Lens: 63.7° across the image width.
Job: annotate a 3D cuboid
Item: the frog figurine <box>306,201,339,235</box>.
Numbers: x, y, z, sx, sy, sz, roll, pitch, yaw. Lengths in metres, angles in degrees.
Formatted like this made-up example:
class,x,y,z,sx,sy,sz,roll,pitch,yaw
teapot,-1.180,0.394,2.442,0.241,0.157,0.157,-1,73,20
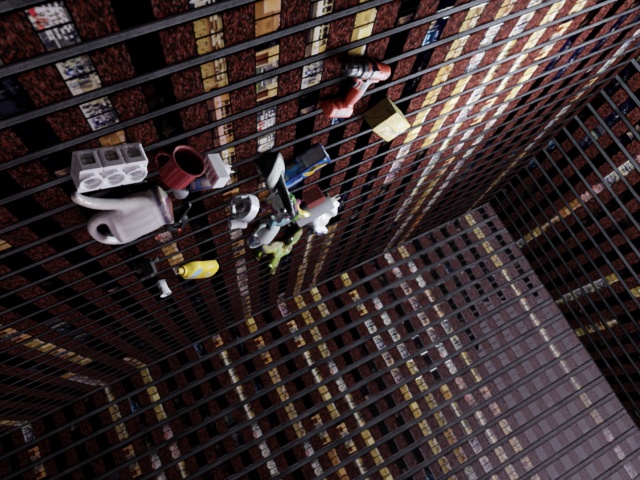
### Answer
class,x,y,z,sx,sy,sz,roll,pitch,yaw
frog figurine,0.007,-0.111,2.213,0.137,0.124,0.158,6,108,-49

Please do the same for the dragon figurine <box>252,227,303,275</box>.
class,x,y,z,sx,sy,sz,roll,pitch,yaw
dragon figurine,-0.176,0.020,2.307,0.245,0.122,0.404,-45,174,-18

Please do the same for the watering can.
class,x,y,z,sx,sy,sz,roll,pitch,yaw
watering can,-0.503,-0.075,1.350,0.226,0.105,0.342,-25,165,-15
